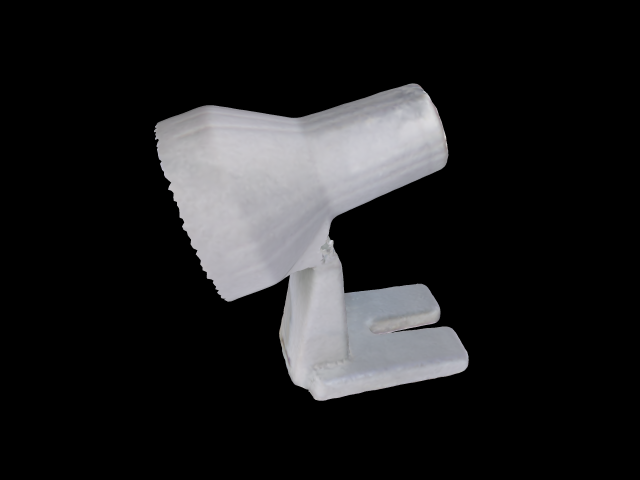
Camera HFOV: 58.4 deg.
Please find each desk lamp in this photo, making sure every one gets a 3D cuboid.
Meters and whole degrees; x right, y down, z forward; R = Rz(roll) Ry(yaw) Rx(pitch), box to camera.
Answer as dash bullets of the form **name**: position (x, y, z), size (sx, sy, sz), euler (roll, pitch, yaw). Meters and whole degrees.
- **desk lamp**: position (0.004, 0.001, 0.400), size (0.203, 0.214, 0.117), euler (-8, 35, -11)
